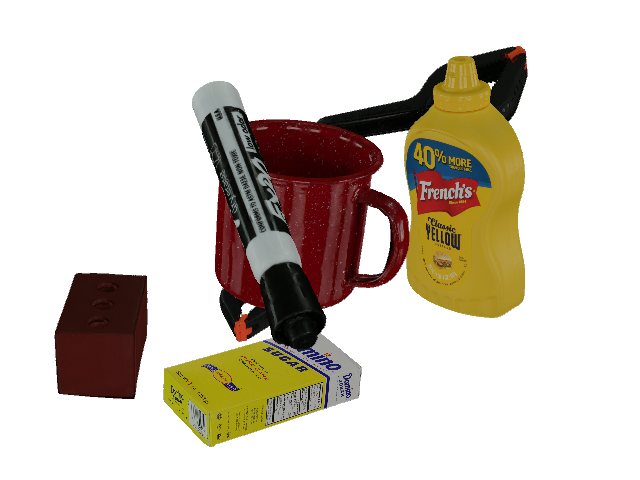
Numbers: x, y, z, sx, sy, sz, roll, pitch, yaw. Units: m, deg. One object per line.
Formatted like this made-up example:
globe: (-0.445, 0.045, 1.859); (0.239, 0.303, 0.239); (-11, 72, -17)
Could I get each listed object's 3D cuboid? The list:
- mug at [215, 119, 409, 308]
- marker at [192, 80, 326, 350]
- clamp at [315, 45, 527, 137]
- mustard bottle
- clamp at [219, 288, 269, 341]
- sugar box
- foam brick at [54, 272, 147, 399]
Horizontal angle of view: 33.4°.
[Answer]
mug: (-0.005, -0.010, 0.585); (0.117, 0.081, 0.093); (17, 27, 23)
marker: (-0.023, -0.011, 0.380); (0.020, 0.121, 0.020); (-14, -38, -11)
clamp: (0.118, -0.110, 0.984); (0.209, 0.036, 0.165); (-30, 49, -12)
mustard bottle: (0.106, -0.042, 0.794); (0.058, 0.192, 0.096); (-25, 32, -37)
clamp: (-0.060, 0.050, 1.241); (0.120, 0.039, 0.171); (-4, 40, 8)
sugar box: (-0.056, 0.141, 1.056); (0.175, 0.048, 0.093); (-16, 32, -32)
foam brick: (-0.148, 0.064, 0.730); (0.053, 0.051, 0.078); (3, 29, -4)
